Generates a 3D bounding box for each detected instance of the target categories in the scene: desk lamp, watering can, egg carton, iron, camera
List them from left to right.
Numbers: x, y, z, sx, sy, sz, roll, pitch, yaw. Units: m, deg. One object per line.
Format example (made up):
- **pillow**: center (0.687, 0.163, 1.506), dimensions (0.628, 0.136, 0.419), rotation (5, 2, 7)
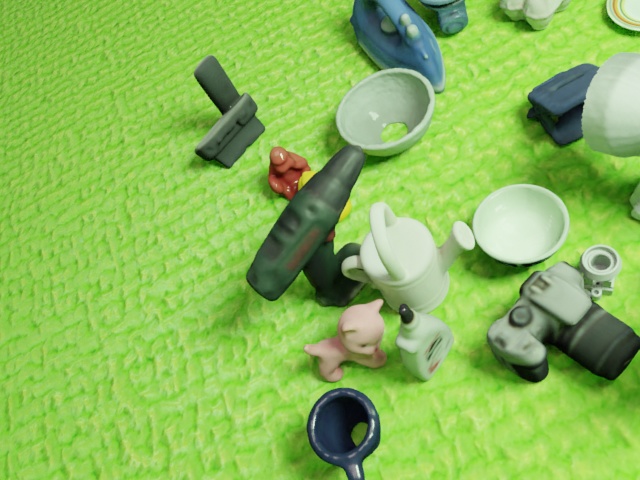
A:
- **iron**: center (0.135, -0.377, 1.003), dimensions (0.118, 0.142, 0.257), rotation (-33, 54, 4)
- **watering can**: center (0.111, 0.016, 0.757), dimensions (0.173, 0.195, 0.100), rotation (-31, 54, 5)
- **egg carton**: center (0.383, -0.430, 0.967), dimensions (0.150, 0.070, 0.107), rotation (-45, 54, -5)
- **camera**: center (0.293, 0.111, 0.680), dimensions (0.143, 0.101, 0.136), rotation (-46, 54, -6)
- **desk lamp**: center (0.423, -0.109, 0.677), dimensions (0.202, 0.214, 0.118), rotation (36, 81, 35)

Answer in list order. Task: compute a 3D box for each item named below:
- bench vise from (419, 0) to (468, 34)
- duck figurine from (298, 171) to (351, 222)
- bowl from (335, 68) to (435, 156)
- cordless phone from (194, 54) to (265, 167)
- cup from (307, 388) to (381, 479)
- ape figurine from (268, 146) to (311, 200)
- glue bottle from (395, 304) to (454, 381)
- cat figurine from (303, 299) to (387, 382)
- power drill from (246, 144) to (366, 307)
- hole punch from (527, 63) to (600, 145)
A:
- **bench vise**: center (0.194, -0.497, 0.997), dimensions (0.121, 0.220, 0.207), rotation (-28, 55, 7)
- **duck figurine**: center (-0.004, -0.081, 0.931), dimensions (0.077, 0.086, 0.104), rotation (-45, 54, -5)
- **bowl**: center (0.115, -0.199, 0.952), dimensions (0.167, 0.075, 0.167), rotation (-11, 59, 18)
- **cordless phone**: center (-0.196, -0.235, 1.043), dimensions (0.093, 0.186, 0.148), rotation (29, 77, 34)
- **cup**: center (0.044, 0.252, 0.714), dimensions (0.091, 0.095, 0.117), rotation (-24, 55, 10)
- **ape figurine**: center (-0.060, -0.124, 0.976), dimensions (0.077, 0.092, 0.076), rotation (-23, 56, 11)
- **glue bottle**: center (0.122, 0.117, 0.708), dimensions (0.037, 0.174, 0.078), rotation (24, 74, 33)
- **cat figurine**: center (0.038, 0.132, 0.771), dimensions (0.127, 0.118, 0.067), rotation (-23, 55, 11)
- **power drill**: center (0.007, 0.003, 0.802), dimensions (0.075, 0.209, 0.230), rotation (36, 81, 35)
- **hole punch**: center (0.365, -0.211, 0.837), dimensions (0.108, 0.091, 0.101), rotation (-28, 55, 7)
